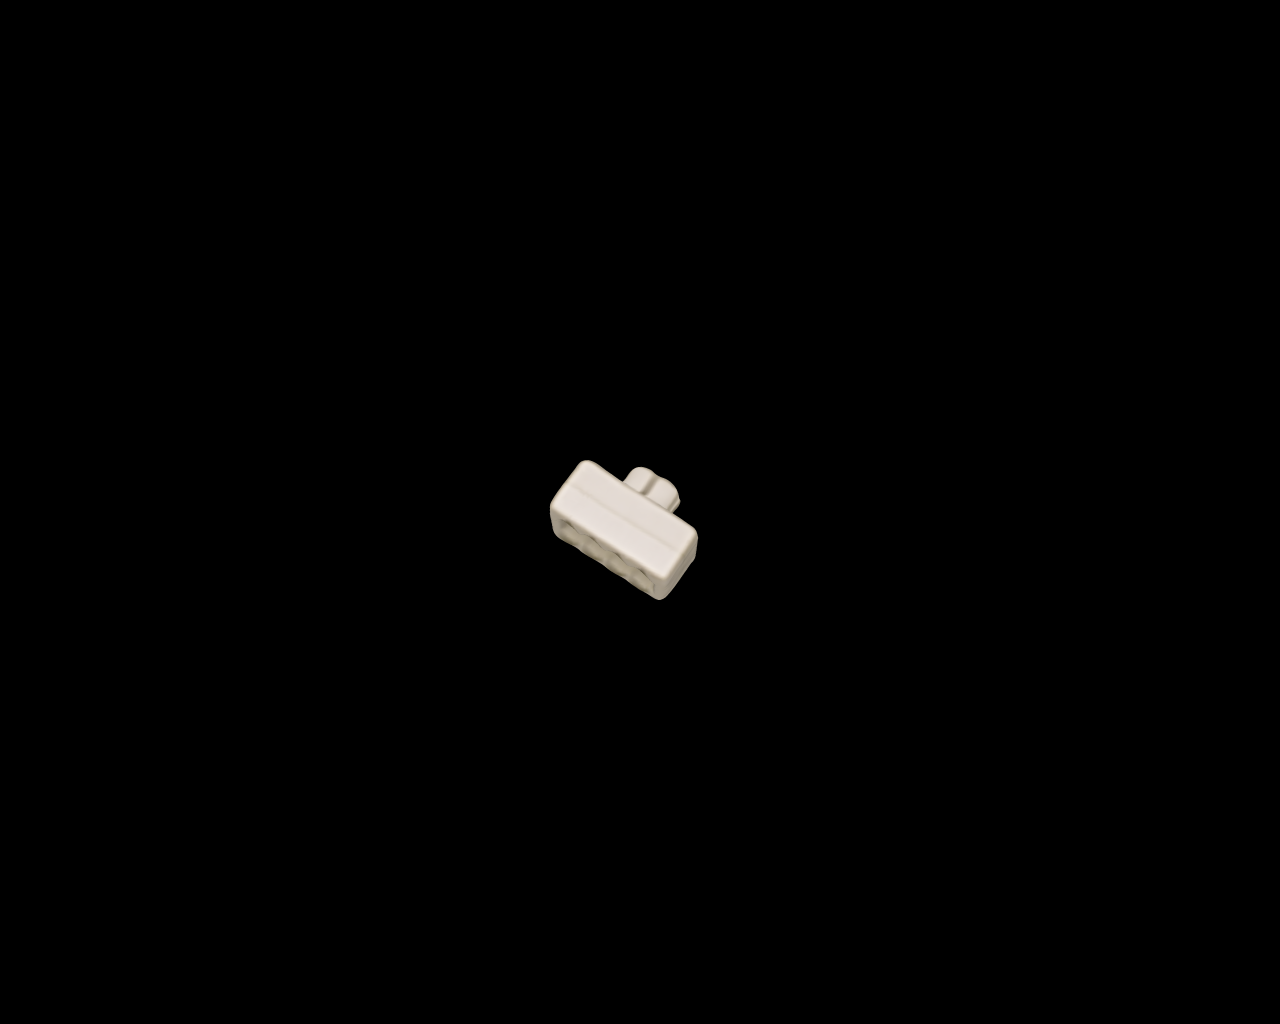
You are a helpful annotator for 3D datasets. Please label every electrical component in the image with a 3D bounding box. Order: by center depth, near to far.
[{"bbox_3d":[0.001,-0.003,0.650,0.083,0.076,0.047,33,-16,11],"label":"electrical component"}]
